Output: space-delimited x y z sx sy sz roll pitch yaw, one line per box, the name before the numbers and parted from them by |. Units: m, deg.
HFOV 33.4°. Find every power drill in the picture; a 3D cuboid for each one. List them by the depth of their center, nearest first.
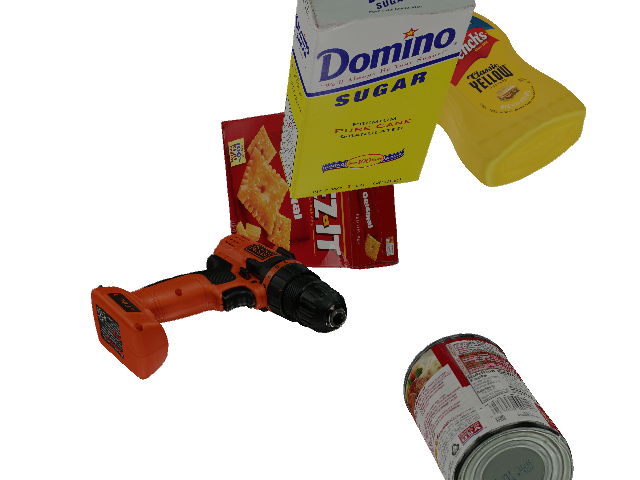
power drill | -0.092 0.059 0.943 0.187 0.057 0.185 -18 26 -31

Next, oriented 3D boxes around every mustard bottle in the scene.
mustard bottle | 0.112 -0.131 0.837 0.096 0.192 0.058 -30 -32 -14

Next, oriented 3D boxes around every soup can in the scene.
soup can | 0.093 0.105 0.603 0.068 0.068 0.102 0 22 -12

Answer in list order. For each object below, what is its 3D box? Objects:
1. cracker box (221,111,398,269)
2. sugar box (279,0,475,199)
cracker box | -0.017 -0.055 1.131 0.071 0.164 0.214 -8 6 -37
sugar box | 0.028 -0.093 0.651 0.093 0.048 0.176 -10 -26 -11
